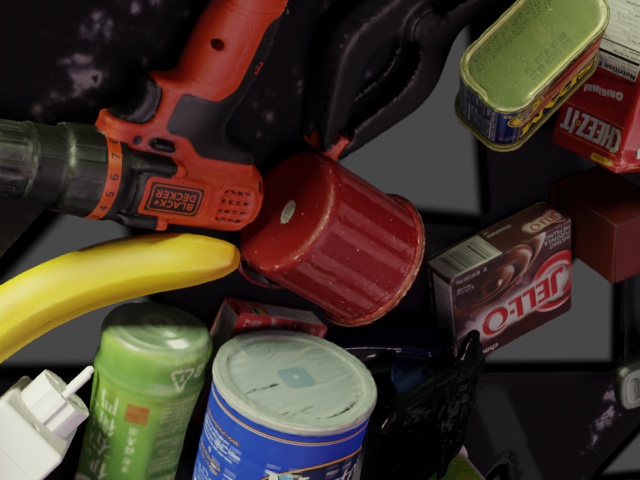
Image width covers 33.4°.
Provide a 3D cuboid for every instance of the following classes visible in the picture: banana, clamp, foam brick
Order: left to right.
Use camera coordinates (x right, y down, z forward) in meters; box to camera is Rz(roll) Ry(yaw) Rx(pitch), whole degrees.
[{"bbox_3d":[-0.144,0.039,0.613,0.197,0.070,0.037,-30,150,-13],"label":"banana"},{"bbox_3d":[0.054,-0.143,0.644,0.210,0.036,0.164,-49,139,6],"label":"clamp"},{"bbox_3d":[0.215,-0.014,0.799,0.051,0.078,0.053,-19,125,-20],"label":"foam brick"}]

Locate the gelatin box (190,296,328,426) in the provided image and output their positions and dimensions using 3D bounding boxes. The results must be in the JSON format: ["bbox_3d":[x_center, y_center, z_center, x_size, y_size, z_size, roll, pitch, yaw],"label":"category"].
[{"bbox_3d":[-0.045,0.086,0.727,0.073,0.030,0.089,12,109,-36],"label":"gelatin box"}]

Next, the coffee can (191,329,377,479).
[{"bbox_3d":[-0.029,0.143,0.682,0.102,0.103,0.140,-3,121,-31],"label":"coffee can"}]

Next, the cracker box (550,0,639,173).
[{"bbox_3d":[0.266,-0.157,0.742,0.163,0.072,0.214,-6,120,-36],"label":"cracker box"}]

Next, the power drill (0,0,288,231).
[{"bbox_3d":[-0.089,-0.095,0.576,0.184,0.057,0.188,7,116,-39],"label":"power drill"}]

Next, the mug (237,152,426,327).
[{"bbox_3d":[-0.004,0.001,0.669,0.117,0.093,0.081,-22,143,35],"label":"mug"}]

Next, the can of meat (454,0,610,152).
[{"bbox_3d":[0.133,-0.113,0.677,0.102,0.057,0.084,-45,168,-2],"label":"can of meat"}]

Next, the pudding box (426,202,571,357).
[{"bbox_3d":[0.137,0.034,0.803,0.113,0.039,0.090,-24,128,-17],"label":"pudding box"}]

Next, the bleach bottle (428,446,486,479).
[{"bbox_3d":[0.131,0.247,0.786,0.102,0.251,0.068,-1,117,-32],"label":"bleach bottle"}]
